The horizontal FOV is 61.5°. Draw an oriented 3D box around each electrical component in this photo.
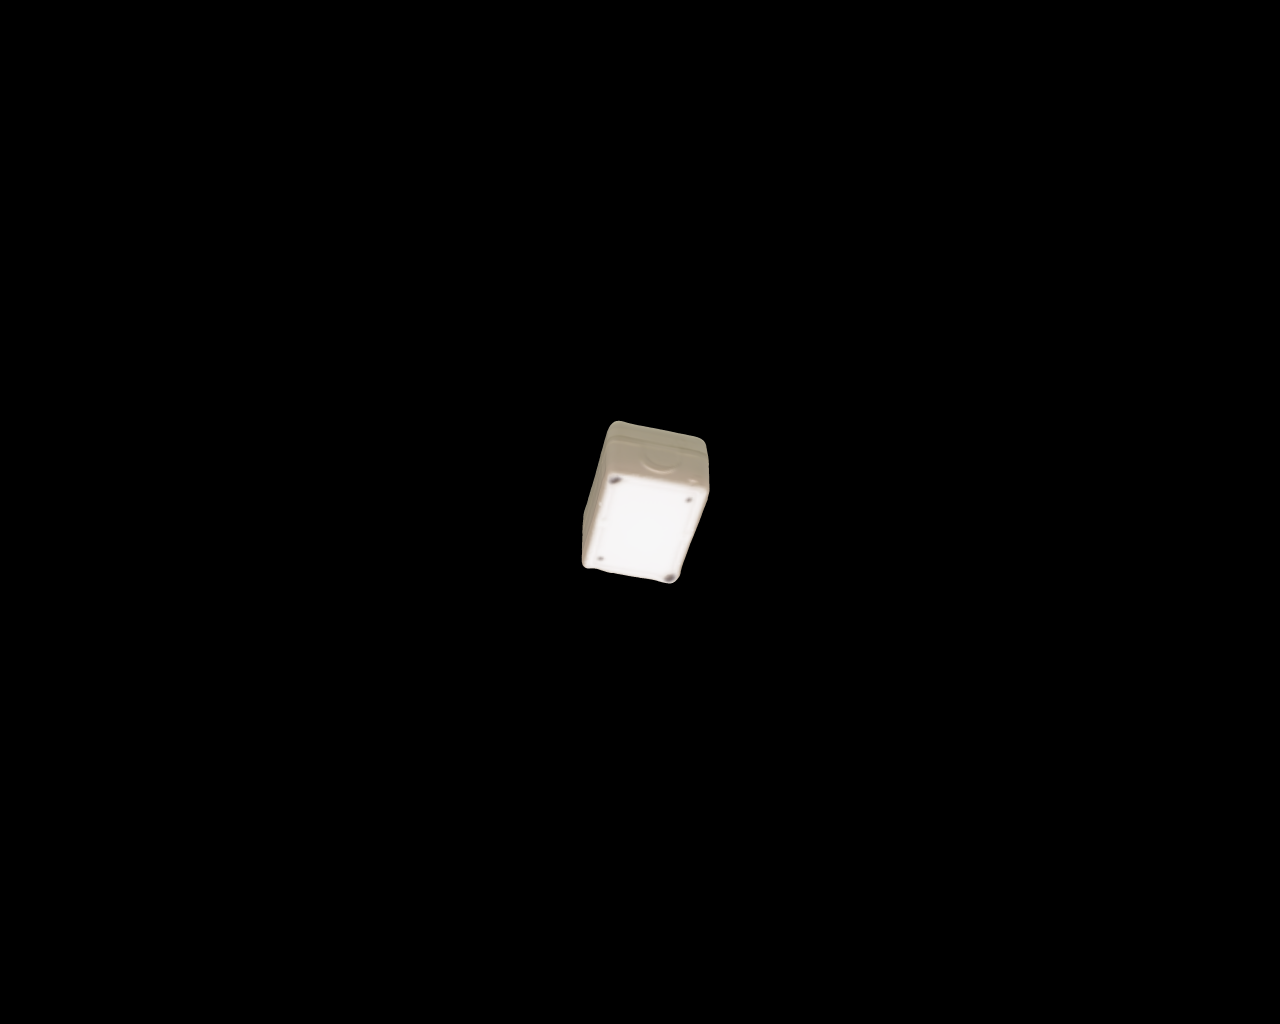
[{"bbox_3d":[0.001,-0.003,0.650,0.062,0.096,0.061,11,40,-9],"label":"electrical component"}]
